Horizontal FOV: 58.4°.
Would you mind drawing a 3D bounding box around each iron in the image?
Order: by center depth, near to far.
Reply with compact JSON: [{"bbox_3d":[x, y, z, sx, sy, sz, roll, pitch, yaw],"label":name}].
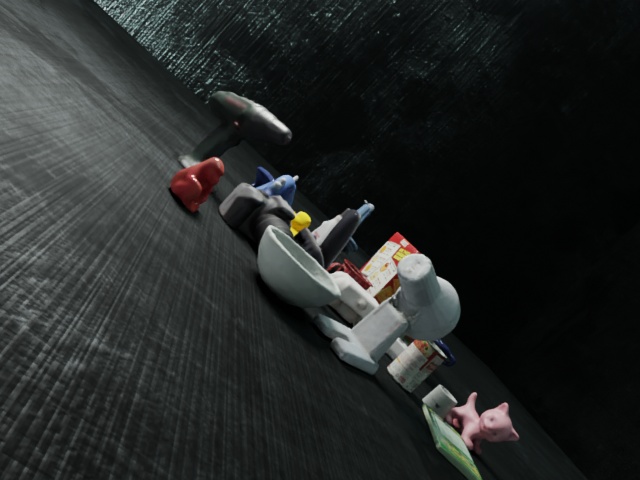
[{"bbox_3d":[-0.109,-0.094,1.278,0.119,0.141,0.258,44,6,-1],"label":"iron"}]

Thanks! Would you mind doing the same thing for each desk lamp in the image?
[{"bbox_3d":[0.132,0.127,0.991,0.117,0.213,0.204,48,7,37],"label":"desk lamp"}]

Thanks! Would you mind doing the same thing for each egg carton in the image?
[{"bbox_3d":[0.071,0.135,1.237,0.150,0.069,0.107,43,6,-12],"label":"egg carton"}]

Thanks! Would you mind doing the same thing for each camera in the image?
[{"bbox_3d":[-0.101,-0.034,1.099,0.144,0.100,0.136,40,7,-35],"label":"camera"}]

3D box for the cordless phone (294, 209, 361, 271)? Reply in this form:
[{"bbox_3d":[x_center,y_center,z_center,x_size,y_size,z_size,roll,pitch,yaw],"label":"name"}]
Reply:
[{"bbox_3d":[0.011,0.004,1.182,0.094,0.185,0.147,41,6,-26],"label":"cordless phone"}]

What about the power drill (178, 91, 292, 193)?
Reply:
[{"bbox_3d":[-0.187,-0.206,1.201,0.229,0.208,0.076,47,6,30],"label":"power drill"}]

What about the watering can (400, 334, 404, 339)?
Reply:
[{"bbox_3d":[0.274,0.198,1.576,0.173,0.194,0.101,45,6,9],"label":"watering can"}]

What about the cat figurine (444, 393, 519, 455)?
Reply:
[{"bbox_3d":[0.329,0.364,1.147,0.067,0.117,0.127,39,7,-39],"label":"cat figurine"}]

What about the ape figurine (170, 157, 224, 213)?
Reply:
[{"bbox_3d":[-0.196,-0.099,0.949,0.076,0.092,0.078,46,6,22],"label":"ape figurine"}]

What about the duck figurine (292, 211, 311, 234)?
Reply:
[{"bbox_3d":[-0.058,-0.029,1.446,0.104,0.086,0.078,48,7,33],"label":"duck figurine"}]

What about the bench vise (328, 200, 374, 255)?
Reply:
[{"bbox_3d":[0.077,-0.017,1.630,0.122,0.219,0.207,43,6,-9],"label":"bench vise"}]

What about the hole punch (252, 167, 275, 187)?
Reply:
[{"bbox_3d":[-0.144,-0.129,1.535,0.108,0.091,0.101,48,7,37],"label":"hole punch"}]

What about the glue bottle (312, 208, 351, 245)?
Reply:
[{"bbox_3d":[0.011,-0.011,1.356,0.037,0.173,0.078,40,7,-33],"label":"glue bottle"}]

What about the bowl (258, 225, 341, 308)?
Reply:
[{"bbox_3d":[-0.048,0.058,0.942,0.167,0.074,0.167,44,6,-5],"label":"bowl"}]

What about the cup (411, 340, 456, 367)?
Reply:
[{"bbox_3d":[0.263,0.281,1.399,0.117,0.095,0.092,46,6,19],"label":"cup"}]
